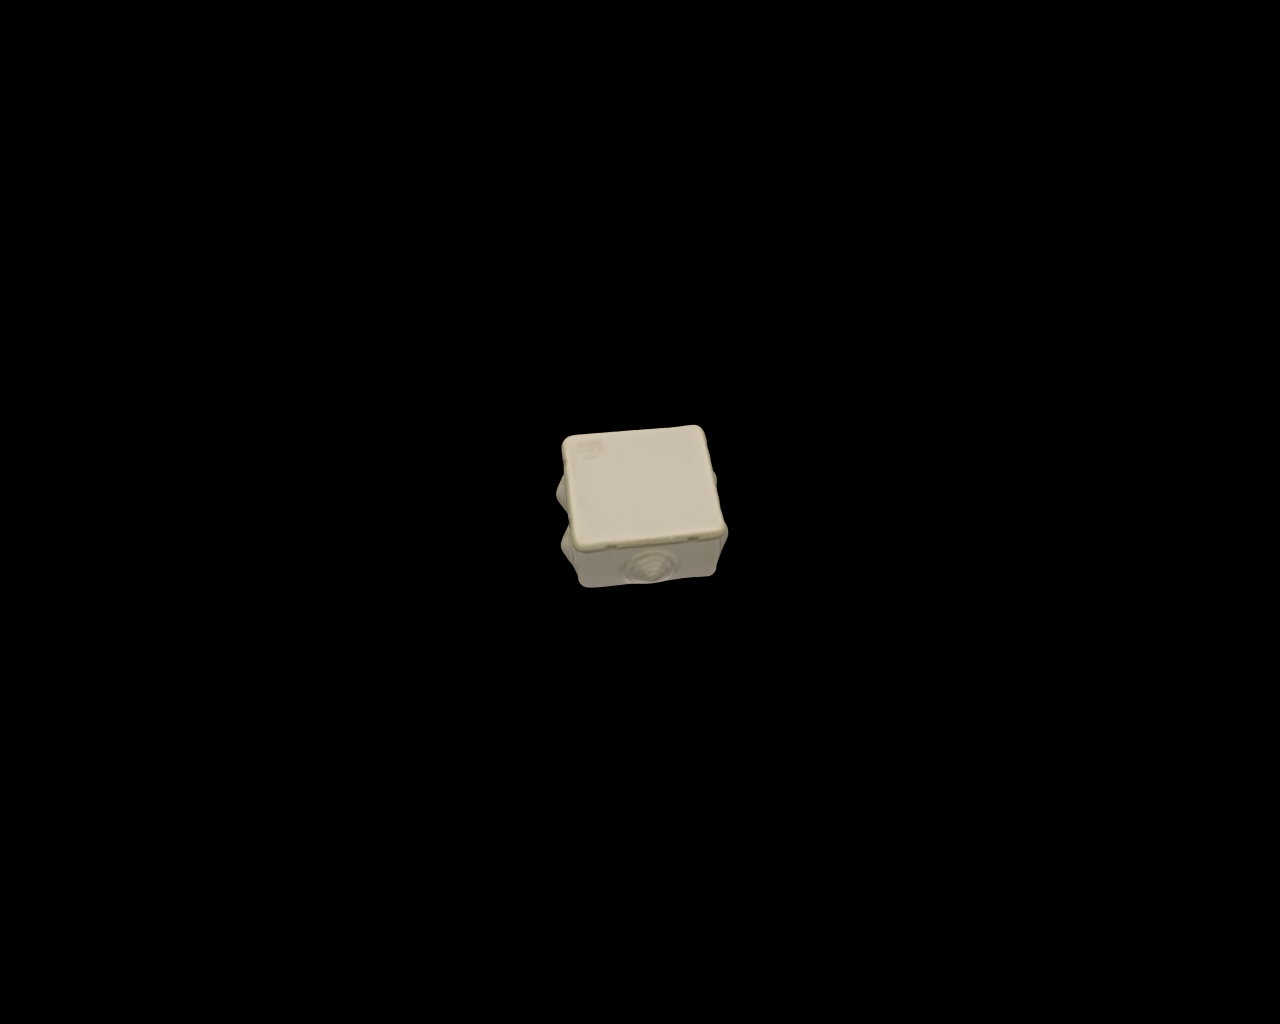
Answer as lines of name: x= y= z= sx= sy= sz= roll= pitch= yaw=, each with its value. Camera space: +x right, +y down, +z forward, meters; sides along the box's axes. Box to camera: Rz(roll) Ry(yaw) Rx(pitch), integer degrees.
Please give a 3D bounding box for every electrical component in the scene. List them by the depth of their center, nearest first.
electrical component: x=0.001 y=-0.003 z=0.650 sx=0.100 sy=0.100 sz=0.048 roll=-5 pitch=-39 yaw=-4
